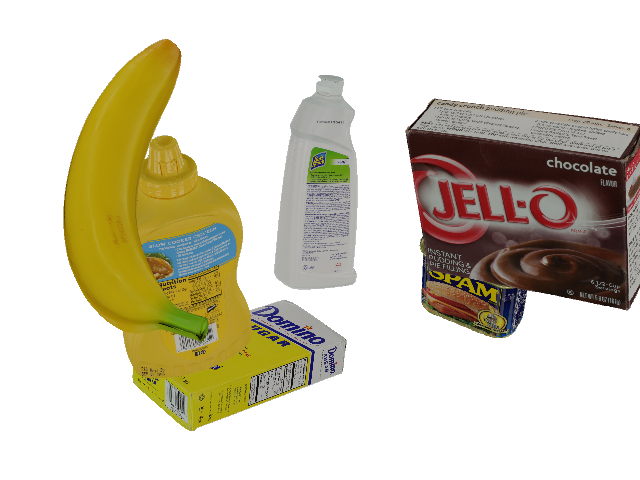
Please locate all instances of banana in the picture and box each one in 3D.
[{"bbox_3d":[-0.101,-0.026,0.566,0.069,0.198,0.037,-5,-32,-8],"label":"banana"}]

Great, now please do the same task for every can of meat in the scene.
[{"bbox_3d":[0.142,0.036,0.986,0.102,0.084,0.057,23,54,22],"label":"can of meat"}]

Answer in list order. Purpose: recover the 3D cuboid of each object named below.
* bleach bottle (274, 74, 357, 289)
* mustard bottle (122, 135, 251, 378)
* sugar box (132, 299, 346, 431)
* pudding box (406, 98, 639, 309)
[{"bbox_3d":[0.005,-0.070,1.267,0.102,0.251,0.068,-4,22,-30],"label":"bleach bottle"},{"bbox_3d":[-0.103,0.010,0.771,0.096,0.192,0.058,-15,40,-17],"label":"mustard bottle"},{"bbox_3d":[-0.072,0.109,0.972,0.175,0.048,0.093,-19,35,-37],"label":"sugar box"},{"bbox_3d":[0.104,-0.020,0.532,0.114,0.090,0.039,10,43,29],"label":"pudding box"}]
